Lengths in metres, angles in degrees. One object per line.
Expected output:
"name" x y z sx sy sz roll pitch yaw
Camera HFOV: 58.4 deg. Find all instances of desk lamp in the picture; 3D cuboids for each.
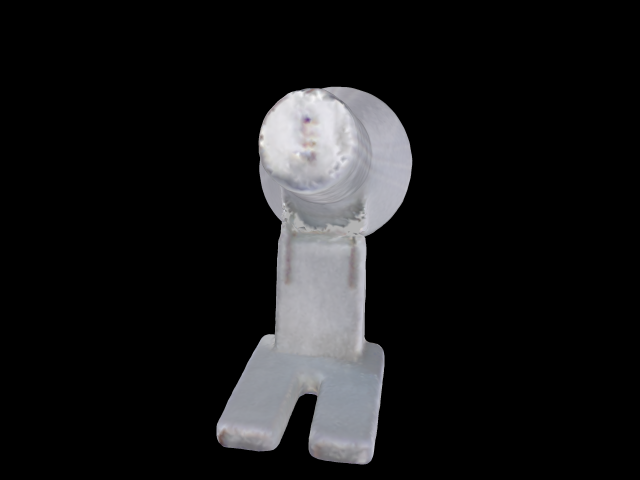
"desk lamp" 0.004 0.001 0.400 0.117 0.214 0.203 2 18 8
